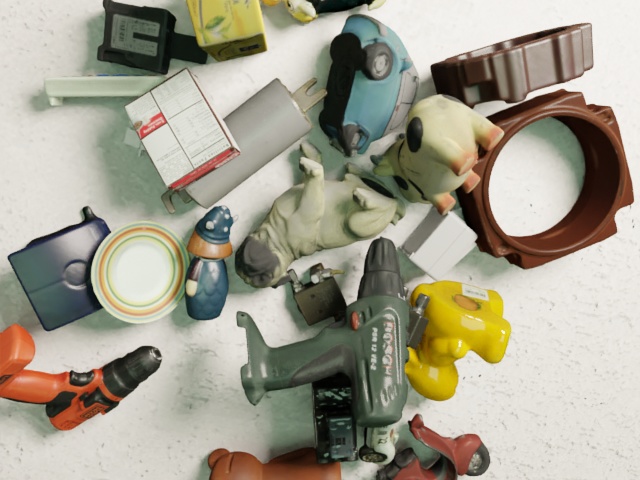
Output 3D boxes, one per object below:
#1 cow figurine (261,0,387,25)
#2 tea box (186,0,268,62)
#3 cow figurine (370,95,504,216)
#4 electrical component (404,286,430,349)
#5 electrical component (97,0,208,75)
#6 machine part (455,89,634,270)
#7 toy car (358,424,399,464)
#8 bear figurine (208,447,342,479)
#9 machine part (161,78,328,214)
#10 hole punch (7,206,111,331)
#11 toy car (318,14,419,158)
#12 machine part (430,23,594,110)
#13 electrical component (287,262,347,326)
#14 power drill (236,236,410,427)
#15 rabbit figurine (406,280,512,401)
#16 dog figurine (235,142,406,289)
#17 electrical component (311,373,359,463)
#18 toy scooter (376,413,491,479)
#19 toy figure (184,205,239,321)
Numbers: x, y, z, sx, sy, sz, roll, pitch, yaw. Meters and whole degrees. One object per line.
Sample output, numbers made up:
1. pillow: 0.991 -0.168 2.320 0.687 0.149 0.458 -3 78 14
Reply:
1. cow figurine: 0.016 -0.300 0.630 0.167 0.068 0.098 -30 110 3
2. tea box: -0.099 -0.251 0.576 0.068 0.170 0.098 -13 106 0
3. cow figurine: 0.125 -0.097 0.632 0.085 0.194 0.127 -38 74 -11
4. electrical component: 0.102 0.106 0.683 0.021 0.063 0.094 28 85 -41
5. electrical component: -0.195 -0.234 0.636 0.119 0.048 0.074 13 103 -7
6. machine part: 0.286 -0.077 0.698 0.201 0.087 0.201 -22 103 1
7. toy car: 0.080 0.235 0.726 0.056 0.073 0.201 1 134 3
8. bear figurine: -0.064 0.360 0.758 0.196 0.120 0.131 -7 108 -2
9. machine part: -0.096 -0.117 0.658 0.243 0.079 0.079 -36 104 6
10. hole punch: -0.309 0.040 0.673 0.116 0.092 0.142 -21 101 -3
11. toy car: 0.066 -0.179 0.647 0.103 0.109 0.161 0 115 -24
12. machine part: 0.218 -0.199 0.621 0.179 0.179 0.056 -18 109 -1
13. electrical component: 0.005 0.078 0.731 0.078 0.045 0.102 -20 104 -1
14. power drill: 0.006 0.111 0.652 0.207 0.086 0.232 -6 64 -2
15. rabbit figurine: 0.161 0.149 0.730 0.162 0.122 0.173 9 119 -4
16. dog figurine: -0.003 -0.004 0.691 0.172 0.121 0.190 28 112 -1
17. electrical component: 0.019 0.228 0.723 0.058 0.134 0.114 -5 106 -3
18. toy scooter: 0.149 0.330 0.791 0.184 0.075 0.135 -41 104 2
19. toy figure: -0.144 0.027 0.696 0.058 0.064 0.154 10 104 3
